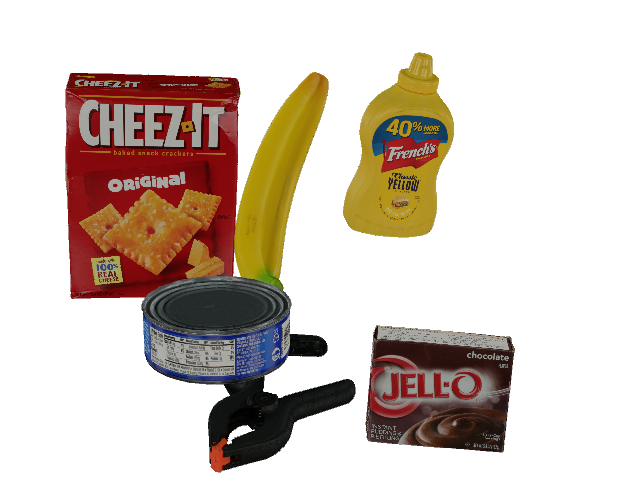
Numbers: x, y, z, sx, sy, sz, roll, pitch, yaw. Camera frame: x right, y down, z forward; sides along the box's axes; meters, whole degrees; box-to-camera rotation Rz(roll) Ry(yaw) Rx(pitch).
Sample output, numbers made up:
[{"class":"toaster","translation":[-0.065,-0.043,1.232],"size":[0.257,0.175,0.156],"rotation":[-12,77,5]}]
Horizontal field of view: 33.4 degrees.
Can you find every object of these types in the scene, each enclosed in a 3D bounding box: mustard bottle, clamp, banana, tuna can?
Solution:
[{"class":"mustard bottle","translation":[0.086,-0.099,1.095],"size":[0.096,0.192,0.058],"rotation":[4,27,-13]},{"class":"clamp","translation":[-0.060,0.158,1.031],"size":[0.120,0.039,0.171],"rotation":[21,33,34]},{"class":"clamp","translation":[-0.119,0.128,1.262],"size":[0.210,0.036,0.164],"rotation":[14,23,25]},{"class":"banana","translation":[-0.030,-0.036,0.803],"size":[0.070,0.197,0.037],"rotation":[-20,-41,41]},{"class":"tuna can","translation":[-0.060,0.051,0.617],"size":[0.086,0.034,0.086],"rotation":[1,18,0]}]

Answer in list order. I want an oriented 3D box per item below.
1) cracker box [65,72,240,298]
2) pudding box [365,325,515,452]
[{"class":"cracker box","translation":[-0.164,-0.050,1.045],"size":[0.164,0.214,0.072],"rotation":[0,22,-9]},{"class":"pudding box","translation":[0.095,0.119,0.860],"size":[0.113,0.090,0.039],"rotation":[3,18,2]}]
